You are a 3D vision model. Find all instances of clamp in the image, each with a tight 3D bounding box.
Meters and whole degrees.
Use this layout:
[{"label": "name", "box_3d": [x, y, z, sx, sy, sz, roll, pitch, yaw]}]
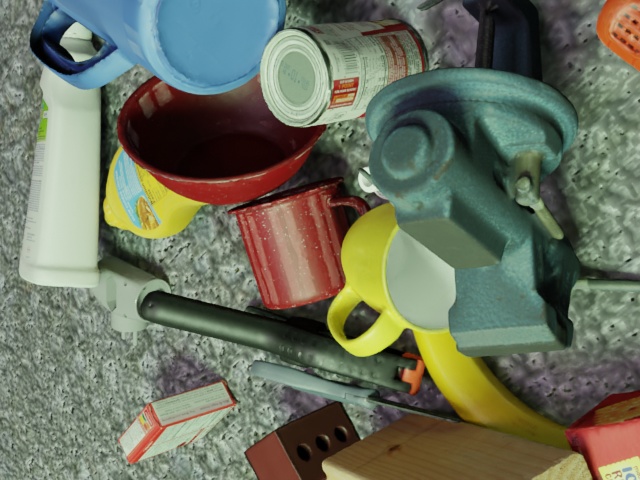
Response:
[{"label": "clamp", "box_3d": [-0.014, 0.078, 0.834, 0.210, 0.164, 0.036, 14, 89, 20]}]

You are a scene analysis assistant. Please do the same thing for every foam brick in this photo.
[{"label": "foam brick", "box_3d": [-0.011, 0.174, 0.869, 0.051, 0.078, 0.053, -42, 73, 43]}]

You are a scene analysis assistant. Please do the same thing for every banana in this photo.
[{"label": "banana", "box_3d": [0.124, 0.104, 0.744, 0.198, 0.037, 0.069, 38, 96, 29]}]

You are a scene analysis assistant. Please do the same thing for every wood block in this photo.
[{"label": "wood block", "box_3d": [0.091, 0.180, 0.698, 0.090, 0.090, 0.206, 68, 160, -7]}]

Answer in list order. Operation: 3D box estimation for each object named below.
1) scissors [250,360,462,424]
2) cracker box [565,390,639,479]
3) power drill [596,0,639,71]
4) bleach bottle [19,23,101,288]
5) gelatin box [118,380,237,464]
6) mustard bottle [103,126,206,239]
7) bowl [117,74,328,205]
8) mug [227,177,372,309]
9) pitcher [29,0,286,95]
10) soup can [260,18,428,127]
[{"label": "scissors", "box_3d": [0.014, 0.112, 0.797, 0.202, 0.096, 0.016, -5, 67, 66]}, {"label": "cracker box", "box_3d": [0.262, 0.154, 0.582, 0.214, 0.071, 0.164, -21, 91, 47]}, {"label": "power drill", "box_3d": [0.253, -0.122, 0.520, 0.184, 0.057, 0.188, 40, 125, 14]}, {"label": "bleach bottle", "box_3d": [-0.239, -0.085, 1.011, 0.103, 0.068, 0.251, 9, 94, 63]}, {"label": "gelatin box", "box_3d": [-0.131, 0.166, 0.980, 0.073, 0.089, 0.030, -49, 64, 42]}, {"label": "mustard bottle", "box_3d": [-0.140, -0.054, 0.949, 0.192, 0.058, 0.096, -30, 80, 46]}, {"label": "bowl", "box_3d": [-0.071, -0.077, 0.817, 0.162, 0.161, 0.055, 34, 145, 34]}, {"label": "mug", "box_3d": [-0.005, 0.001, 0.810, 0.117, 0.093, 0.081, -13, 97, 33]}, {"label": "pitcher", "box_3d": [-0.129, -0.186, 0.795, 0.243, 0.144, 0.149, 43, 138, 51]}, {"label": "soup can", "box_3d": [0.017, -0.117, 0.738, 0.069, 0.102, 0.068, 15, 112, 42]}]
